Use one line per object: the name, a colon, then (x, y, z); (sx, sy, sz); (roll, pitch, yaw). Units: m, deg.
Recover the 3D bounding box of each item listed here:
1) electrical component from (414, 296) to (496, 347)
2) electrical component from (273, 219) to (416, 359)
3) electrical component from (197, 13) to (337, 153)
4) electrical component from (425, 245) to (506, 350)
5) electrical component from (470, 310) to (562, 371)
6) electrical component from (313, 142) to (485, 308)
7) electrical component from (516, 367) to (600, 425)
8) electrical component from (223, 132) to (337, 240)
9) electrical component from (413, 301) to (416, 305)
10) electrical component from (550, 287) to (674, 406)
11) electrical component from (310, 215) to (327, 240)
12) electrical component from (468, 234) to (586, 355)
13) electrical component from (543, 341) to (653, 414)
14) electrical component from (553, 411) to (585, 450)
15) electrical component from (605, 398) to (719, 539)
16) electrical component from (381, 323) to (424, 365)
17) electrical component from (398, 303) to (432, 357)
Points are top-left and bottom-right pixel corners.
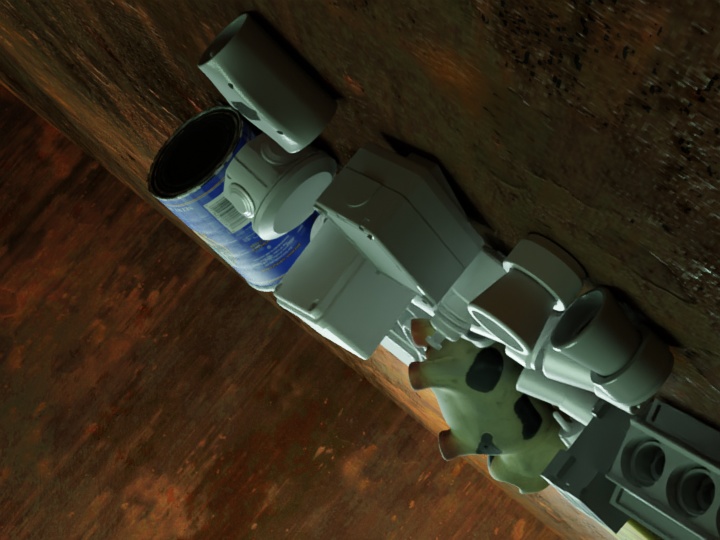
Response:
electrical component: (0.085, 0.031, 0.795); (0.079, 0.044, 0.077); (41, 177, -27)
electrical component: (0.000, 0.000, 0.791); (0.056, 0.108, 0.109); (40, 173, -20)
electrical component: (-0.062, -0.114, 0.663); (0.077, 0.043, 0.079); (43, 172, -24)
electrical component: (0.071, 0.018, 0.691); (0.040, 0.078, 0.040); (37, -171, -7)
electrical component: (0.107, 0.036, 0.722); (0.055, 0.045, 0.045); (35, 171, 28)
electrical component: (0.030, -0.027, 0.660); (0.062, 0.061, 0.096); (32, 169, 47)
electrical component: (0.157, 0.088, 0.811); (0.065, 0.044, 0.044); (32, 171, 18)
electrical component: (-0.060, -0.066, 0.809); (0.051, 0.080, 0.080); (43, 174, 16)
electrical component: (0.050, 0.011, 0.899); (0.035, 0.035, 0.061); (42, 175, -16)
electrical component: (0.141, 0.043, 0.601); (0.055, 0.045, 0.045); (41, 173, -12)
electrical component: (-0.014, -0.025, 0.923); (0.055, 0.055, 0.047); (39, 176, 3)
electrical component: (0.095, 0.013, 0.608); (0.045, 0.055, 0.045); (39, 173, 6)
electrical component: (0.153, 0.061, 0.670); (0.065, 0.044, 0.044); (29, 168, 35)
electrical component: (0.184, 0.135, 0.854); (0.076, 0.066, 0.047); (50, 169, -8)
electrical component: (0.229, 0.145, 0.691); (0.063, 0.078, 0.121); (18, -173, -37)
electrical component: (0.034, 0.044, 1.083); (0.109, 0.056, 0.108); (38, 173, 13)
electrical component: (0.075, 0.047, 0.967); (0.099, 0.064, 0.099); (50, 169, 14)
